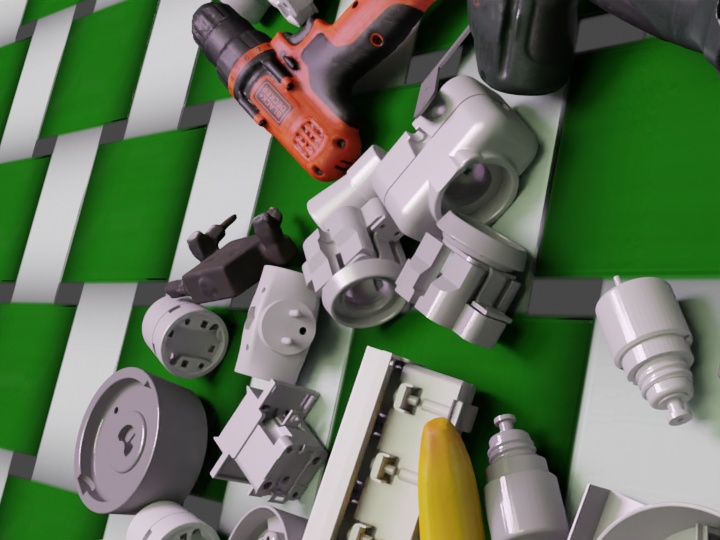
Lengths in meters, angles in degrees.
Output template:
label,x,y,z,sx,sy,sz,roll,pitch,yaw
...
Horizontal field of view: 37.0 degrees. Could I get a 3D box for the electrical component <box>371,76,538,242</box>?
label,x,y,z,sx,sy,sz,roll,pitch,yaw
electrical component,0.059,-0.062,0.663,0.095,0.054,0.059,-50,44,20

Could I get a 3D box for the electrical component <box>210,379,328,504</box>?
label,x,y,z,sx,sy,sz,roll,pitch,yaw
electrical component,-0.058,0.117,0.719,0.081,0.042,0.064,-57,45,13

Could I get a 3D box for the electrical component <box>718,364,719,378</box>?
label,x,y,z,sx,sy,sz,roll,pitch,yaw
electrical component,0.190,0.023,0.493,0.040,0.040,0.078,3,75,48

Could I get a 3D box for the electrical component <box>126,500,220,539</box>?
label,x,y,z,sx,sy,sz,roll,pitch,yaw
electrical component,-0.133,0.194,0.756,0.047,0.055,0.055,21,88,53

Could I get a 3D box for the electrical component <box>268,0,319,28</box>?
label,x,y,z,sx,sy,sz,roll,pitch,yaw
electrical component,-0.052,-0.242,0.854,0.057,0.078,0.058,-44,40,-6

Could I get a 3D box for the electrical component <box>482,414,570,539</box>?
label,x,y,z,sx,sy,sz,roll,pitch,yaw
electrical component,0.084,0.114,0.567,0.040,0.040,0.078,-33,51,33

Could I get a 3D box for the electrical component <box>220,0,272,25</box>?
label,x,y,z,sx,sy,sz,roll,pitch,yaw
electrical component,-0.094,-0.245,0.912,0.047,0.055,0.055,-46,45,18

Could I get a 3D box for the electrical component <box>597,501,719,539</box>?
label,x,y,z,sx,sy,sz,roll,pitch,yaw
electrical component,0.149,0.154,0.460,0.099,0.064,0.099,-23,56,39

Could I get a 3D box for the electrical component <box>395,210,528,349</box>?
label,x,y,z,sx,sy,sz,roll,pitch,yaw
electrical component,0.062,0.002,0.629,0.078,0.058,0.057,40,106,48

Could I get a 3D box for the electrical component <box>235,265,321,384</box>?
label,x,y,z,sx,sy,sz,roll,pitch,yaw
electrical component,-0.052,0.038,0.731,0.079,0.043,0.077,171,116,-76

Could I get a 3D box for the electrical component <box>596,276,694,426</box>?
label,x,y,z,sx,sy,sz,roll,pitch,yaw
electrical component,0.146,0.040,0.534,0.040,0.040,0.078,-37,49,31

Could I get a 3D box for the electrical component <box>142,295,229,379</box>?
label,x,y,z,sx,sy,sz,roll,pitch,yaw
electrical component,-0.136,0.049,0.824,0.047,0.055,0.055,30,95,53

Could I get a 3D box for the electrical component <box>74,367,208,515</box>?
label,x,y,z,sx,sy,sz,roll,pitch,yaw
electrical component,-0.159,0.132,0.805,0.108,0.060,0.108,-22,58,40

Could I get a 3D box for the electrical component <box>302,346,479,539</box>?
label,x,y,z,sx,sy,sz,roll,pitch,yaw
electrical component,0.019,0.113,0.614,0.063,0.079,0.121,17,85,20

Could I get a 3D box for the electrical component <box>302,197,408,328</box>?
label,x,y,z,sx,sy,sz,roll,pitch,yaw
electrical component,0.000,0.000,0.697,0.078,0.058,0.057,-43,43,26

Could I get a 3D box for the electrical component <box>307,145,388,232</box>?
label,x,y,z,sx,sy,sz,roll,pitch,yaw
electrical component,0.001,-0.053,0.733,0.065,0.044,0.044,-45,45,18

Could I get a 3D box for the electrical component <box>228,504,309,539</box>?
label,x,y,z,sx,sy,sz,roll,pitch,yaw
electrical component,-0.054,0.196,0.660,0.099,0.064,0.099,-22,57,40
